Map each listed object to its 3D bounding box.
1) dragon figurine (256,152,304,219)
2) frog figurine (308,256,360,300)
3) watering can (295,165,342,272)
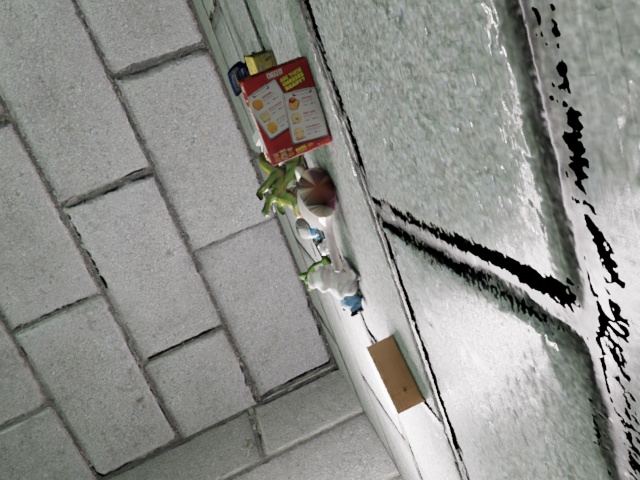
[{"bbox_3d":[-0.121,-0.225,1.797,0.238,0.122,0.419,-43,51,35],"label":"dragon figurine"},{"bbox_3d":[0.044,0.138,1.696,0.120,0.160,0.140,77,167,-56],"label":"frog figurine"},{"bbox_3d":[0.005,-0.078,1.540,0.222,0.104,0.350,108,139,-77],"label":"watering can"}]
